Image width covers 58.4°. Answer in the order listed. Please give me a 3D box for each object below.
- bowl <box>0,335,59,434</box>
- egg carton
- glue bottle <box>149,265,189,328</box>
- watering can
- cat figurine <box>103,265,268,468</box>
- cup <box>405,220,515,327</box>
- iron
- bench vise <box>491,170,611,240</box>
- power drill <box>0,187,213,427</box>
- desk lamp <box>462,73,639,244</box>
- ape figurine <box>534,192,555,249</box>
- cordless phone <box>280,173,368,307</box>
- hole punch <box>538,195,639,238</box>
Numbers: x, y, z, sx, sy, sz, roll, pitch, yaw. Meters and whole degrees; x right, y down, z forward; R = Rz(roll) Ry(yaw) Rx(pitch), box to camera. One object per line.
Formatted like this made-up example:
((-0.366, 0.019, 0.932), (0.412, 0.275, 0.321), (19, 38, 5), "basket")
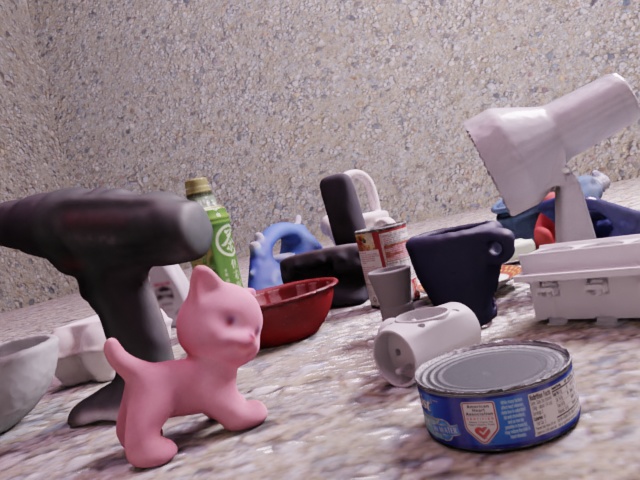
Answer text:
((-0.326, 0.147, 0.537), (0.167, 0.075, 0.167), (-12, 3, 1), "bowl")
((-0.259, 0.127, 0.712), (0.107, 0.069, 0.150), (-12, 3, 17), "egg carton")
((-0.261, 0.062, 0.974), (0.078, 0.173, 0.037), (-11, 3, 18), "glue bottle")
((0.062, -0.019, 0.959), (0.172, 0.194, 0.101), (-11, 3, 34), "watering can")
((-0.089, 0.079, 0.409), (0.128, 0.118, 0.067), (-14, 3, -32), "cat figurine")
((0.140, 0.034, 0.529), (0.092, 0.095, 0.117), (-14, 3, -28), "cup")
((-0.068, 0.036, 0.976), (0.118, 0.141, 0.259), (-11, 3, 23), "iron")
((0.360, -0.097, 0.937), (0.208, 0.220, 0.121), (-14, 3, -27), "bench vise")
((-0.195, 0.051, 0.509), (0.229, 0.208, 0.076), (-12, 3, 17), "power drill")
((0.276, -0.061, 0.627), (0.203, 0.213, 0.118), (-12, 3, 16), "desk lamp")
((0.349, -0.025, 0.845), (0.077, 0.092, 0.076), (-12, 3, 7), "ape figurine")
((0.008, 0.003, 0.836), (0.147, 0.185, 0.094), (-12, 3, 17), "cordless phone")
((0.352, -0.020, 0.742), (0.101, 0.091, 0.108), (-13, 3, -18), "hole punch")
